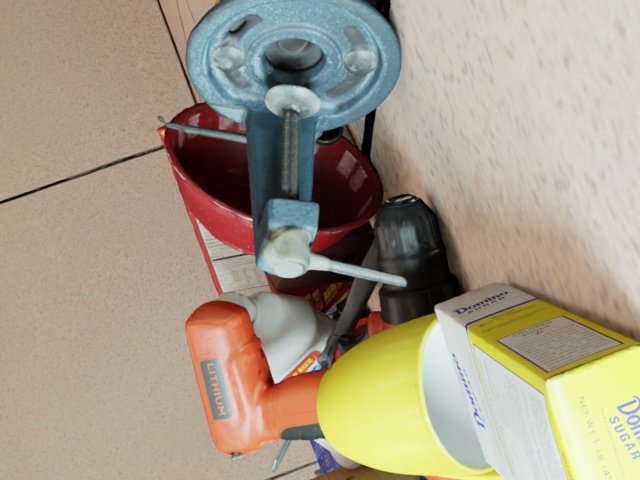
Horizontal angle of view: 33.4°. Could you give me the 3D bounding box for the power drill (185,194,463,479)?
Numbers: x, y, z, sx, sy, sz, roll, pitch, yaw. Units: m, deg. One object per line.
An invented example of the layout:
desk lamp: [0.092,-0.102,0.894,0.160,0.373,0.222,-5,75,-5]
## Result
power drill: [0.007,0.069,0.689,0.057,0.188,0.184,-27,-72,-60]

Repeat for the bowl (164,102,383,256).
bowl: [-0.038,-0.036,0.768,0.162,0.161,0.055,-116,38,-46]

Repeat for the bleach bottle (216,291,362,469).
bleach bottle: [-0.011,0.110,0.879,0.250,0.103,0.068,40,-157,-47]

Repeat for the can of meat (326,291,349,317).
can of meat: [-0.006,0.037,1.210,0.084,0.057,0.102,84,166,-74]

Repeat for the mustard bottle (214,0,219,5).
mustard bottle: [-0.084,-0.209,1.105,0.192,0.058,0.096,-128,29,-73]

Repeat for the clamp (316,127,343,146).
clamp: [-0.029,-0.186,0.815,0.210,0.036,0.164,-118,17,-54]

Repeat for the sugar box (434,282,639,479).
sugar box: [0.102,0.077,0.470,0.176,0.048,0.093,-128,19,-81]

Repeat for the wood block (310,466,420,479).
wood block: [0.052,0.248,0.888,0.206,0.090,0.090,176,74,-84]

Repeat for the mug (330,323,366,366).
mug: [0.055,0.098,0.782,0.081,0.093,0.117,75,-164,-73]

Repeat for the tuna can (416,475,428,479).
tuna can: [0.109,0.231,0.923,0.086,0.033,0.086,160,90,-84]

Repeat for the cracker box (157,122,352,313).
cracker box: [-0.048,-0.029,0.966,0.164,0.072,0.213,-42,-63,-58]

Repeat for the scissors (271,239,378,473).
scissors: [0.014,0.068,0.780,0.096,0.016,0.201,106,-169,-49]

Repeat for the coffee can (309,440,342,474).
coffee can: [0.054,0.234,1.096,0.103,0.102,0.140,80,168,-58]

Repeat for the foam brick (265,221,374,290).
foam brick: [-0.005,0.001,0.834,0.051,0.078,0.053,56,139,38]

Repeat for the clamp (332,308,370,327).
clamp: [0.038,0.108,1.141,0.171,0.039,0.120,96,153,-59]
